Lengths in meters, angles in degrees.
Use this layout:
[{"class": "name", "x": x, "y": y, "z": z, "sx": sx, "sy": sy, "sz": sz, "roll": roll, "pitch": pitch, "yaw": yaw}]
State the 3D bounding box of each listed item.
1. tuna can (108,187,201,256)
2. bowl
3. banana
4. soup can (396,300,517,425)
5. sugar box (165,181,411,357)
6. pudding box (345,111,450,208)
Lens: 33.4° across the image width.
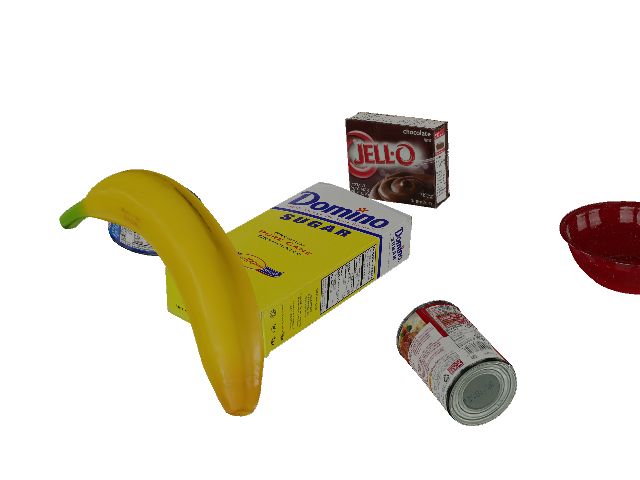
[{"class": "tuna can", "x": -0.153, "y": -0.021, "z": 0.987, "sx": 0.086, "sy": 0.034, "sz": 0.086, "roll": 8, "pitch": 31, "yaw": -5}, {"class": "bowl", "x": 0.339, "y": 0.013, "z": 1.157, "sx": 0.162, "sy": 0.055, "sz": 0.162, "roll": -2, "pitch": 26, "yaw": 1}, {"class": "banana", "x": -0.078, "y": 0.012, "z": 0.590, "sx": 0.037, "sy": 0.070, "sz": 0.198, "roll": 6, "pitch": 27, "yaw": -45}, {"class": "soup can", "x": 0.118, "y": 0.105, "z": 0.930, "sx": 0.068, "sy": 0.068, "sz": 0.102, "roll": 0, "pitch": 26, "yaw": -23}, {"class": "sugar box", "x": -0.019, "y": 0.015, "z": 0.786, "sx": 0.093, "sy": 0.048, "sz": 0.175, "roll": 23, "pitch": 39, "yaw": 31}, {"class": "pudding box", "x": 0.084, "y": -0.089, "z": 1.161, "sx": 0.114, "sy": 0.090, "sz": 0.039, "roll": 9, "pitch": 27, "yaw": 30}]
